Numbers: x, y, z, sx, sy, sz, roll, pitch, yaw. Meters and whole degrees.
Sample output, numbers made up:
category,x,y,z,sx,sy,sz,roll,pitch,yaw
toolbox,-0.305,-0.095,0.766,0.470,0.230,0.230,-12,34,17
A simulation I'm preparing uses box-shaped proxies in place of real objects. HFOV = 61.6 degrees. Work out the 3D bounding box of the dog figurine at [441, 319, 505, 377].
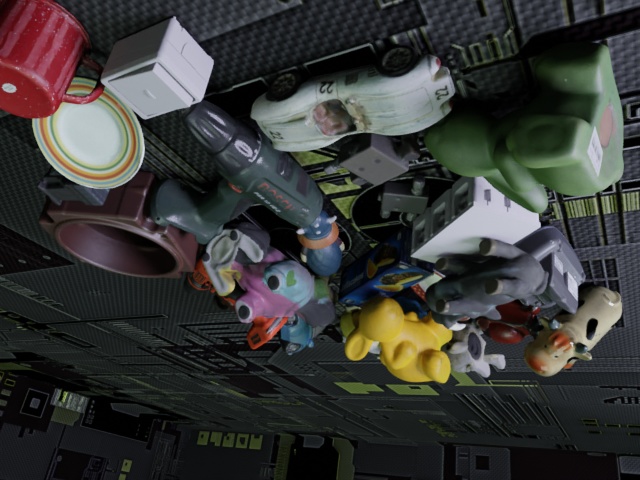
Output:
category,x,y,z,sx,sy,sz,roll,pitch,yaw
dog figurine,0.227,0.202,1.020,0.191,0.121,0.172,-16,153,40

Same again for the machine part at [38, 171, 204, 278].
category,x,y,z,sx,sy,sz,roll,pitch,yaw
machine part,-0.290,-0.017,0.806,0.201,0.087,0.201,5,151,8

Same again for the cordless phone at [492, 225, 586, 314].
category,x,y,z,sx,sy,sz,roll,pitch,yaw
cordless phone,0.275,0.045,0.790,0.184,0.089,0.146,-2,152,42

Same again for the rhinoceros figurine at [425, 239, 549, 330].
category,x,y,z,sx,sy,sz,roll,pitch,yaw
rhinoceros figurine,0.205,0.063,0.702,0.112,0.073,0.190,9,153,-26

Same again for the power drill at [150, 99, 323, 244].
category,x,y,z,sx,sy,sz,roll,pitch,yaw
power drill,-0.125,-0.074,0.671,0.207,0.086,0.232,-25,140,36

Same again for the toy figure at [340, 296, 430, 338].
category,x,y,z,sx,sy,sz,roll,pitch,yaw
toy figure,0.126,0.149,0.996,0.180,0.089,0.082,0,149,17

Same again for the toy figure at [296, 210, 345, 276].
category,x,y,z,sx,sy,sz,roll,pitch,yaw
toy figure,-0.003,-0.001,0.784,0.058,0.064,0.154,39,160,29

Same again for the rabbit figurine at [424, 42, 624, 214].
category,x,y,z,sx,sy,sz,roll,pitch,yaw
rabbit figurine,0.191,-0.099,0.518,0.170,0.121,0.159,8,166,43

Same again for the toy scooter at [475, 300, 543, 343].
category,x,y,z,sx,sy,sz,roll,pitch,yaw
toy scooter,0.315,0.122,0.890,0.135,0.075,0.183,2,151,48

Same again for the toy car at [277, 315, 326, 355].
category,x,y,z,sx,sy,sz,roll,pitch,yaw
toy car,-0.037,0.138,1.030,0.103,0.109,0.161,-11,139,-15

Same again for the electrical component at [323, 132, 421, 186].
category,x,y,z,sx,sy,sz,roll,pitch,yaw
electrical component,0.062,-0.094,0.598,0.078,0.045,0.102,22,150,-28

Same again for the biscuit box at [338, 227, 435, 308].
category,x,y,z,sx,sy,sz,roll,pitch,yaw
biscuit box,0.100,0.051,0.847,0.059,0.063,0.202,19,150,-18

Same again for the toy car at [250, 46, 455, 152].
category,x,y,z,sx,sy,sz,roll,pitch,yaw
toy car,0.029,-0.132,0.526,0.202,0.056,0.073,-4,150,25

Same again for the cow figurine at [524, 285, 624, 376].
category,x,y,z,sx,sy,sz,roll,pitch,yaw
cow figurine,0.389,0.139,0.820,0.086,0.195,0.127,46,155,27

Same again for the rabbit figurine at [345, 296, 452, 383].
category,x,y,z,sx,sy,sz,roll,pitch,yaw
rabbit figurine,0.118,0.146,0.873,0.163,0.122,0.173,-6,143,37

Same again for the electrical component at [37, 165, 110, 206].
category,x,y,z,sx,sy,sz,roll,pitch,yaw
electrical component,-0.292,-0.086,0.690,0.119,0.075,0.047,-2,149,14

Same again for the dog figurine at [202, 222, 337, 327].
category,x,y,z,sx,sy,sz,roll,pitch,yaw
dog figurine,-0.062,0.061,0.870,0.108,0.192,0.219,-48,155,17

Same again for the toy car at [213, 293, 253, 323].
category,x,y,z,sx,sy,sz,roll,pitch,yaw
toy car,-0.133,0.150,1.117,0.089,0.053,0.202,-12,148,40

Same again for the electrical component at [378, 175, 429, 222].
category,x,y,z,sx,sy,sz,roll,pitch,yaw
electrical component,0.106,-0.054,0.689,0.063,0.021,0.094,7,153,4

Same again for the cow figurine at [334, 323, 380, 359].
category,x,y,z,sx,sy,sz,roll,pitch,yaw
cow figurine,0.113,0.214,1.148,0.167,0.068,0.098,30,151,-30
